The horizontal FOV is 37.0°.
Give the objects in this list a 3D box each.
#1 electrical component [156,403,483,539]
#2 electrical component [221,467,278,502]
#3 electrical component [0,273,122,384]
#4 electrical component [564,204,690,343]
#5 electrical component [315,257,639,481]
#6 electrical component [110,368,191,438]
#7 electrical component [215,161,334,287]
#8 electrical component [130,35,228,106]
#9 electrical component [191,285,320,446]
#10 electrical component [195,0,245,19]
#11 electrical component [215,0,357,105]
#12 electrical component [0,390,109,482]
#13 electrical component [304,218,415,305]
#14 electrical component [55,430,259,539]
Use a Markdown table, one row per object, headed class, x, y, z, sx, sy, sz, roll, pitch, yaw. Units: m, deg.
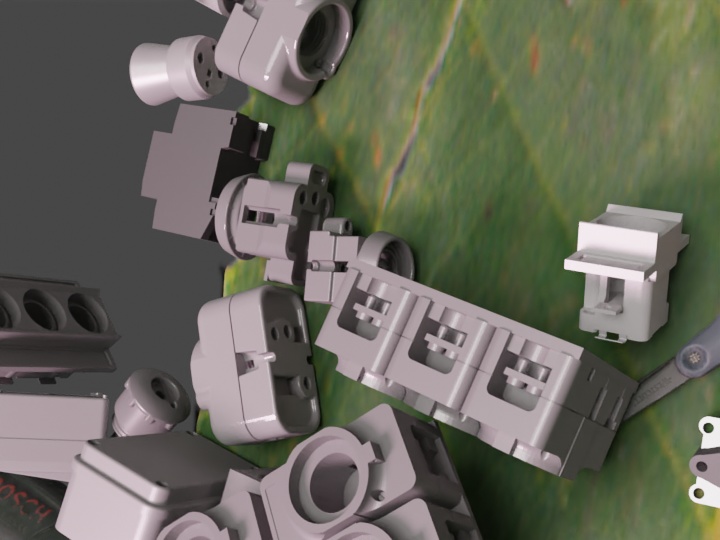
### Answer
| class | x | y | z | sx | sy | sz | roll | pitch | yaw |
| --- | --- | --- | --- | --- | --- | --- | --- | --- | --- |
| electrical component | -0.031 | 0.163 | 0.569 | 0.186 | 0.060 | 0.105 | -34 | 53 | 19 |
| electrical component | -0.048 | 0.206 | 0.659 | 0.089 | 0.062 | 0.150 | 17 | 92 | 30 |
| electrical component | -0.238 | 0.044 | 0.754 | 0.063 | 0.121 | 0.078 | -39 | 67 | 22 |
| electrical component | 0.143 | 0.002 | 0.576 | 0.042 | 0.081 | 0.063 | 12 | 112 | 30 |
| electrical component | 0.061 | 0.055 | 0.590 | 0.150 | 0.089 | 0.061 | 22 | 86 | 36 |
| electrical component | -0.150 | 0.102 | 0.742 | 0.062 | 0.048 | 0.048 | -49 | 63 | 25 |
| electrical component | -0.056 | -0.032 | 0.699 | 0.057 | 0.058 | 0.078 | 9 | 88 | 27 |
| electrical component | -0.128 | -0.141 | 0.760 | 0.055 | 0.045 | 0.045 | -1 | 83 | 29 |
| electrical component | -0.069 | 0.063 | 0.694 | 0.059 | 0.054 | 0.095 | -16 | 76 | 27 |
| electrical component | -0.095 | -0.201 | 0.724 | 0.056 | 0.089 | 0.050 | 33 | 100 | 29 |
| electrical component | -0.045 | -0.162 | 0.711 | 0.059 | 0.054 | 0.095 | 30 | 98 | 29 |
| electrical component | -0.226 | 0.114 | 0.746 | 0.062 | 0.096 | 0.061 | 163 | 111 | -73 |
| electrical component | 0.000 | 0.000 | 0.670 | 0.055 | 0.048 | 0.066 | 1 | 84 | 37 |
| electrical component | -0.124 | 0.144 | 0.681 | 0.078 | 0.113 | 0.057 | 22 | 97 | 30 |
